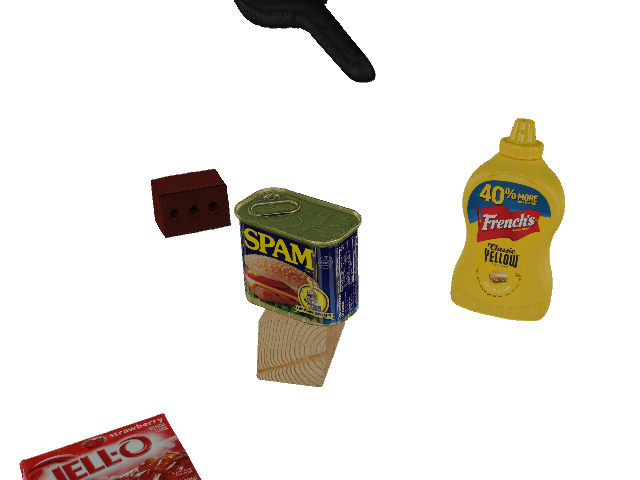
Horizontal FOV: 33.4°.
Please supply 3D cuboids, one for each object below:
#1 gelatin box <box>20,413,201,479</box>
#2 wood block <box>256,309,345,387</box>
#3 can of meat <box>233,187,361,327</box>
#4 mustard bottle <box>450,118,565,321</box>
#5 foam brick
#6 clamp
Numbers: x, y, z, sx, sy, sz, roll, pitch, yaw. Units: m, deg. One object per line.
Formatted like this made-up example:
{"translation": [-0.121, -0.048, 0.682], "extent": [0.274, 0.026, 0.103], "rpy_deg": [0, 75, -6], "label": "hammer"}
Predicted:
{"translation": [-0.117, 0.139, 0.598], "extent": [0.089, 0.030, 0.073], "rpy_deg": [-16, 28, -20], "label": "gelatin box"}
{"translation": [-0.021, 0.113, 1.468], "extent": [0.091, 0.090, 0.206], "rpy_deg": [6, 19, 7], "label": "wood block"}
{"translation": [-0.017, 0.014, 0.858], "extent": [0.102, 0.084, 0.057], "rpy_deg": [18, 37, 31], "label": "can of meat"}
{"translation": [0.184, -0.022, 1.027], "extent": [0.096, 0.192, 0.058], "rpy_deg": [12, 20, 20], "label": "mustard bottle"}
{"translation": [-0.146, -0.042, 1.195], "extent": [0.078, 0.053, 0.051], "rpy_deg": [-12, 29, -14], "label": "foam brick"}
{"translation": [0.000, -0.198, 0.829], "extent": [0.172, 0.120, 0.039], "rpy_deg": [31, -25, 20], "label": "clamp"}
